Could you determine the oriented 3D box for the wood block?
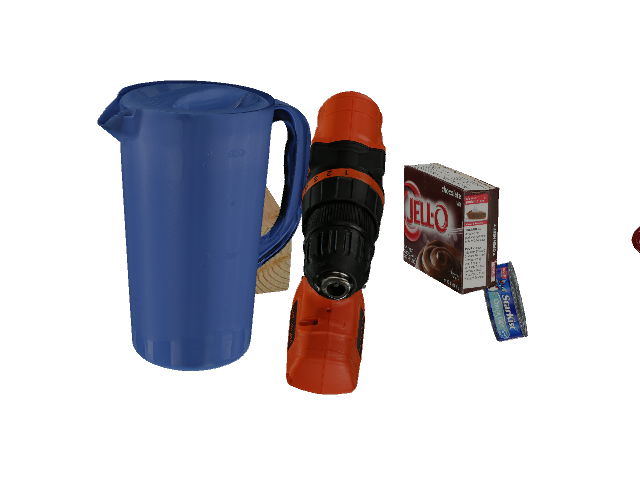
[{"bbox_3d":[-0.108,-0.022,1.326,0.090,0.090,0.206,-6,30,-17],"label":"wood block"}]

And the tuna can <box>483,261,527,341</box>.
[{"bbox_3d":[0.204,0.068,1.186,0.034,0.086,0.086,-13,-3,13],"label":"tuna can"}]

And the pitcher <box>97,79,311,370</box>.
[{"bbox_3d":[-0.101,-0.015,0.939,0.149,0.243,0.144,9,21,16],"label":"pitcher"}]

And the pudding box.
[{"bbox_3d":[0.110,-0.013,0.918,0.039,0.090,0.114,-9,17,-22],"label":"pudding box"}]

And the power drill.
[{"bbox_3d":[0.011,0.018,0.729,0.057,0.188,0.184,8,42,0],"label":"power drill"}]

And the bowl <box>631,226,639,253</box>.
[{"bbox_3d":[0.404,0.025,1.103,0.162,0.055,0.162,-4,22,1],"label":"bowl"}]
